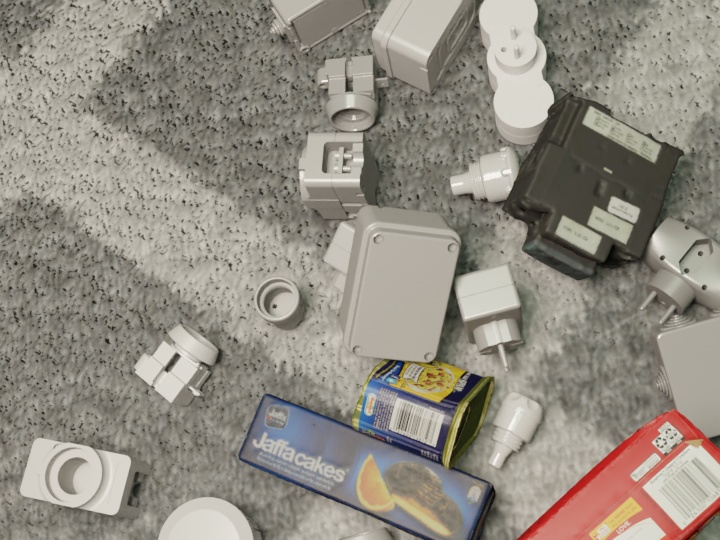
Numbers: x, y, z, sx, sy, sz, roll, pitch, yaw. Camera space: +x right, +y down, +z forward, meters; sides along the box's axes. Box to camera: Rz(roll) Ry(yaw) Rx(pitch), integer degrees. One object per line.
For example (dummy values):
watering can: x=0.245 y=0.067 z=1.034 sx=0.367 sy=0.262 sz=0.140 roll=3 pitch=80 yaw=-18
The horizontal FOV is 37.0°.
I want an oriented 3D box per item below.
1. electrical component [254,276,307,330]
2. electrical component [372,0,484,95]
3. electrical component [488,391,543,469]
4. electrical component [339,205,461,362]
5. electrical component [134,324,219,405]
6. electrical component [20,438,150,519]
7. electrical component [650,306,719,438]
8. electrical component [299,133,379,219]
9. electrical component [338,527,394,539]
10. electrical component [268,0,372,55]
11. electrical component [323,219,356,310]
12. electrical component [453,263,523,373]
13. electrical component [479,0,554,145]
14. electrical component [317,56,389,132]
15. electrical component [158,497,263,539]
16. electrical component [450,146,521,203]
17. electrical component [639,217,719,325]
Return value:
electrical component: x=-0.067 y=0.030 z=0.931 sx=0.040 sy=0.046 sz=0.040 roll=-3 pitch=73 yaw=9
electrical component: x=0.064 y=-0.227 z=0.971 sx=0.057 sy=0.078 sz=0.113 roll=28 pitch=80 yaw=14
electrical component: x=0.123 y=0.132 z=0.873 sx=0.035 sy=0.035 sz=0.061 roll=26 pitch=82 yaw=16
electrical component: x=0.030 y=0.012 z=0.857 sx=0.078 sy=0.057 sz=0.113 roll=6 pitch=111 yaw=-11
electrical component: x=-0.155 y=0.081 z=0.932 sx=0.066 sy=0.048 sz=0.055 roll=36 pitch=90 yaw=18
electrical component: x=-0.233 y=0.176 z=0.910 sx=0.089 sy=0.055 sz=0.050 roll=9 pitch=75 yaw=12
electrical component: x=0.282 y=0.078 z=0.842 sx=0.100 sy=0.048 sz=0.099 roll=-16 pitch=91 yaw=5
electrical component: x=-0.019 y=-0.080 z=0.934 sx=0.056 sy=0.089 sz=0.050 roll=1 pitch=73 yaw=10
electrical component: x=0.008 y=0.237 z=0.856 sx=0.066 sy=0.048 sz=0.055 roll=-16 pitch=79 yaw=5
electrical component: x=-0.047 y=-0.254 z=1.007 sx=0.096 sy=0.061 sz=0.061 roll=-32 pitch=71 yaw=-1
electrical component: x=0.000 y=0.000 z=0.923 sx=0.047 sy=0.066 sz=0.076 roll=31 pitch=108 yaw=17
electrical component: x=0.110 y=0.046 z=0.876 sx=0.047 sy=0.083 sz=0.075 roll=-15 pitch=71 yaw=5
electrical component: x=0.138 y=-0.187 z=0.948 sx=0.052 sy=0.073 sz=0.138 roll=-9 pitch=72 yaw=7
electrical component: x=-0.007 y=-0.160 z=0.980 sx=0.066 sy=0.048 sz=0.055 roll=-4 pitch=65 yaw=9
electrical component: x=-0.121 y=0.228 z=0.877 sx=0.080 sy=0.051 sz=0.080 roll=-3 pitch=73 yaw=9
electrical component: x=0.111 y=-0.079 z=0.936 sx=0.062 sy=0.048 sz=0.048 roll=-11 pitch=71 yaw=15
electrical component: x=0.262 y=0.009 z=0.882 sx=0.077 sy=0.043 sz=0.079 roll=38 pitch=83 yaw=18
